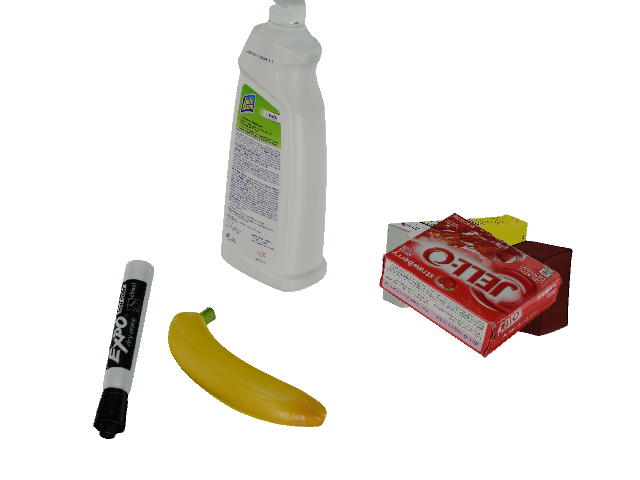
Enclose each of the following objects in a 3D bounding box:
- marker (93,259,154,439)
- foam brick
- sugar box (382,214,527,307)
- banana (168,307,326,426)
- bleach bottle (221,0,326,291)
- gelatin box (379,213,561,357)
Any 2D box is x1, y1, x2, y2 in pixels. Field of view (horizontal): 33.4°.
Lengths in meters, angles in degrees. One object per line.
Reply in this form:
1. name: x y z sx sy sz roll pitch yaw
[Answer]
1. marker: -0.122 0.066 0.663 0.020 0.121 0.020 3 -36 2
2. foam brick: 0.201 0.045 1.010 0.053 0.078 0.051 12 19 41
3. sugar box: 0.159 0.023 1.246 0.175 0.093 0.048 -6 16 -32
4. banana: -0.074 0.099 0.864 0.069 0.037 0.198 -17 32 -28
5. bleach bottle: -0.033 -0.087 0.943 0.103 0.251 0.067 25 32 32
6. gelatin box: 0.094 0.025 0.674 0.089 0.030 0.073 33 45 31
